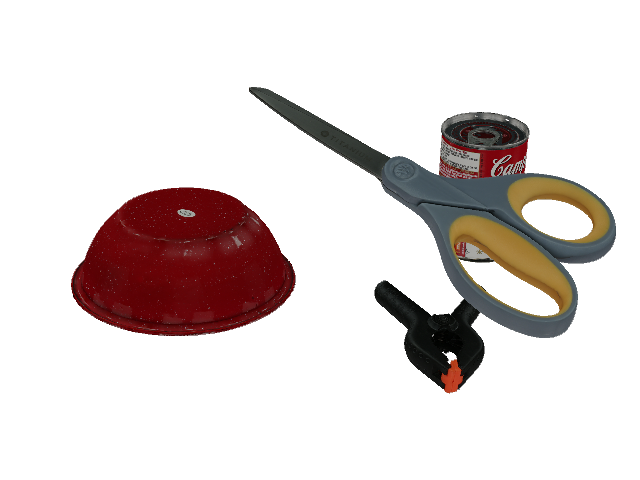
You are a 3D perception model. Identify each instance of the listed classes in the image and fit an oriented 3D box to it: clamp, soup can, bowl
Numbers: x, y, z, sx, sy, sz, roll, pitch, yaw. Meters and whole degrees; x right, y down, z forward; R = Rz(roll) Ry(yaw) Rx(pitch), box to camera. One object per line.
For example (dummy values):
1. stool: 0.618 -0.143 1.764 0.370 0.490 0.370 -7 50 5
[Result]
1. clamp: 0.131 0.090 1.081 0.120 0.039 0.171 -7 34 -9
2. soup can: 0.126 -0.042 0.847 0.068 0.102 0.068 0 28 0
3. bowl: -0.097 0.005 0.763 0.162 0.055 0.162 2 26 -1

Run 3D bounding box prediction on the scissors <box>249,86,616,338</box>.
1. scissors: 0.060 -0.034 0.523 0.096 0.202 0.016 -29 -31 -23
